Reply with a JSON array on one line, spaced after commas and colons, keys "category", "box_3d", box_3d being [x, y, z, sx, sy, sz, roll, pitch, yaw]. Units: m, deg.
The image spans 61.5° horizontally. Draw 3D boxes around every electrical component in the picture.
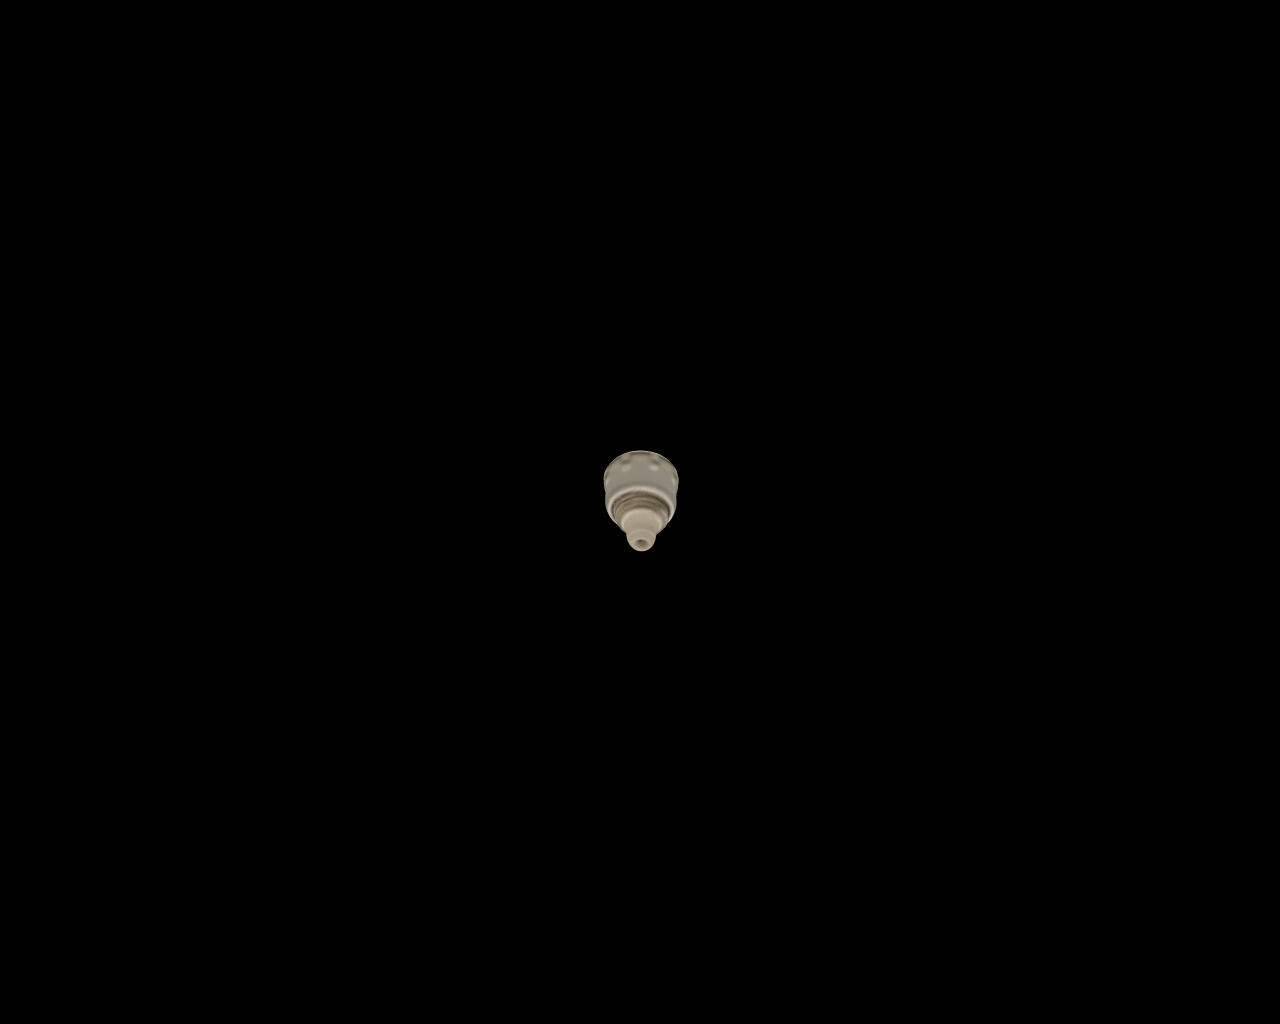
[{"category": "electrical component", "box_3d": [0.001, -0.003, 0.650, 0.048, 0.062, 0.048, 0, -43, 0]}]
